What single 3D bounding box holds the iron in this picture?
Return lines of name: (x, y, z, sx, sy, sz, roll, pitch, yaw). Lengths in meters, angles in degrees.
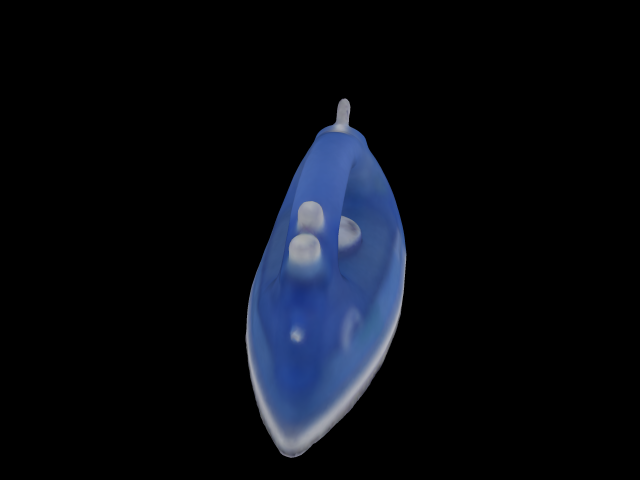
iron: (0.004, 0.001, 0.400, 0.118, 0.141, 0.258, 4, 29, 7)
